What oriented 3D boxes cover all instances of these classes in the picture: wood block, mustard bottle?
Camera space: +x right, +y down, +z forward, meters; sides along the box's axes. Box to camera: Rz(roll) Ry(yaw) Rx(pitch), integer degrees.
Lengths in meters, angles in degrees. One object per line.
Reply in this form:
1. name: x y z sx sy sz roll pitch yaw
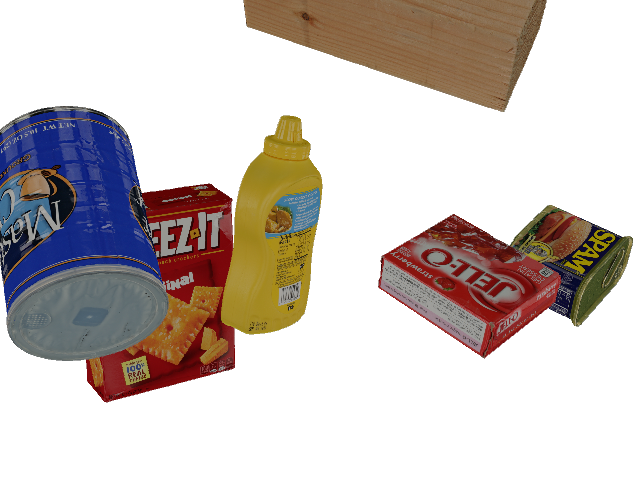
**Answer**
1. wood block: 0.054 -0.182 0.772 0.206 0.090 0.091 21 -25 12
2. mustard bottle: -0.039 -0.017 0.955 0.058 0.192 0.096 21 22 32

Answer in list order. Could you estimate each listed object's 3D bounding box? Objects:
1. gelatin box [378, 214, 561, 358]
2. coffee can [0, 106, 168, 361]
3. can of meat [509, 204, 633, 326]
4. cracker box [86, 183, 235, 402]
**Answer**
1. gelatin box: 0.093 0.025 0.670 0.089 0.030 0.073 33 44 32
2. coffee can: -0.166 -0.005 0.720 0.102 0.140 0.103 -13 -33 -9
3. can of meat: 0.225 0.020 0.983 0.084 0.057 0.101 28 47 29
4. cracker box: -0.180 0.057 1.187 0.163 0.214 0.072 -11 23 -29
